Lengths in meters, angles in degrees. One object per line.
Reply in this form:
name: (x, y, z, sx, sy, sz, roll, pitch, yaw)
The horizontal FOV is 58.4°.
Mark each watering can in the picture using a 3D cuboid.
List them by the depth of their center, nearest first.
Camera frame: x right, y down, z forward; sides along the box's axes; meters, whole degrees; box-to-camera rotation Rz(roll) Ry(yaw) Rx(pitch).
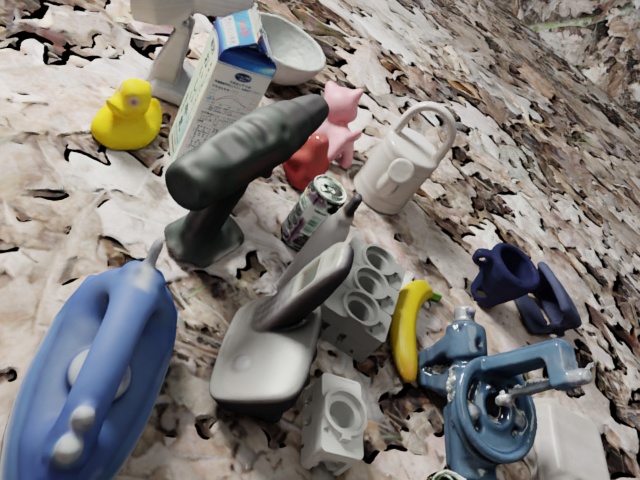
watering can: (0.145, -0.134, 0.929, 0.101, 0.194, 0.173, 21, 42, -18)

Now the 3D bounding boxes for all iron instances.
iron: (-0.185, 0.120, 0.476, 0.119, 0.141, 0.258, 24, 41, -16)

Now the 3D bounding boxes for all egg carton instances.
egg carton: (0.317, 0.285, 0.750, 0.107, 0.069, 0.150, 27, 40, -13)

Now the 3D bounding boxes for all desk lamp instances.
desk lamp: (-0.190, -0.313, 0.836, 0.204, 0.213, 0.118, 21, 42, -19)

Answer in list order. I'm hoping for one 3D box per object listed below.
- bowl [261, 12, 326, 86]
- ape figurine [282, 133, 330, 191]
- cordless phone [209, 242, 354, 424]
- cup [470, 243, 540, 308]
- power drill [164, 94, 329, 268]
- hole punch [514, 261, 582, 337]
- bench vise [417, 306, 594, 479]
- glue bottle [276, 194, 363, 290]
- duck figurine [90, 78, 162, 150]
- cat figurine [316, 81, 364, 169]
bowl: (-0.077, -0.338, 1.056, 0.168, 0.074, 0.167, 21, 42, -20)
ape figurine: (-0.014, -0.126, 0.883, 0.078, 0.092, 0.076, 15, 44, -25)
cordless phone: (-0.032, 0.090, 0.586, 0.094, 0.185, 0.147, 26, 40, -13)
cup: (0.276, 0.061, 0.916, 0.118, 0.095, 0.091, 23, 41, -18)
power drill: (-0.098, -0.069, 0.673, 0.075, 0.208, 0.230, 43, 39, 7)
hole punch: (0.395, 0.099, 0.972, 0.101, 0.091, 0.108, 9, 47, -30)
bench vise: (0.200, 0.155, 0.669, 0.122, 0.219, 0.207, 1, 51, -36)
glue bottle: (0.007, 0.003, 0.709, 0.037, 0.173, 0.078, 38, 39, 1)
duck figurine: (-0.248, -0.176, 0.761, 0.077, 0.086, 0.105, 42, 39, 6)
cat figurine: (0.038, -0.206, 0.979, 0.067, 0.117, 0.127, 5, 49, -33)
